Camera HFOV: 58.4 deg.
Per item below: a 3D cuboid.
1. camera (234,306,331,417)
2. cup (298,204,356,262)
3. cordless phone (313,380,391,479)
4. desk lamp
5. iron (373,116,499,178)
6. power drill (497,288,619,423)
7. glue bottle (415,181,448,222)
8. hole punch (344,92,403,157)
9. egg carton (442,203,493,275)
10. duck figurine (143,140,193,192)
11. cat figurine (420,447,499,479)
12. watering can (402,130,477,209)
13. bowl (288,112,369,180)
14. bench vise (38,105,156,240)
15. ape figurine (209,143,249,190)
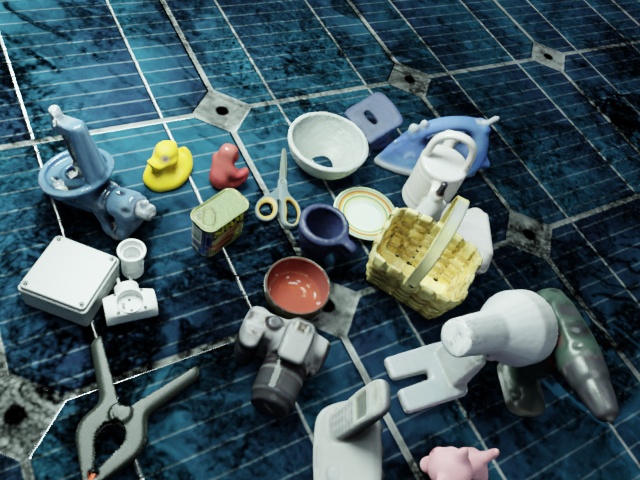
[{"bbox_3d":[-0.067,0.185,0.871,0.143,0.101,0.137,22,52,1],"label":"camera"},{"bbox_3d":[0.009,0.004,1.026,0.117,0.095,0.092,38,54,12],"label":"cup"},{"bbox_3d":[0.052,0.279,0.785,0.094,0.185,0.147,6,54,-12],"label":"cordless phone"},{"bbox_3d":[0.236,0.172,0.897,0.204,0.213,0.117,-12,59,-23],"label":"desk lamp"},{"bbox_3d":[0.253,-0.212,1.221,0.259,0.141,0.118,-4,57,-19],"label":"iron"},{"bbox_3d":[0.372,0.205,0.916,0.076,0.208,0.229,4,54,-13],"label":"power drill"},{"bbox_3d":[0.202,-0.051,1.072,0.078,0.173,0.037,-25,65,-29],"label":"glue bottle"},{"bbox_3d":[0.113,-0.253,1.242,0.101,0.091,0.108,-22,64,-28],"label":"hole punch"},{"bbox_3d":[0.281,-0.002,1.125,0.107,0.069,0.150,10,53,-9],"label":"egg carton"},{"bbox_3d":[-0.279,-0.149,1.057,0.077,0.086,0.105,37,54,12],"label":"duck figurine"},{"bbox_3d":[0.203,0.330,0.834,0.128,0.117,0.067,-8,58,-21],"label":"cat figurine"},{"bbox_3d":[0.241,-0.148,1.139,0.101,0.194,0.173,6,54,-12],"label":"watering can"},{"bbox_3d":[0.010,-0.180,1.170,0.167,0.074,0.167,8,54,-11],"label":"bowl"},{"bbox_3d":[-0.358,-0.113,0.925,0.207,0.219,0.121,13,53,-6],"label":"bench vise"},{"bbox_3d":[-0.174,-0.144,1.081,0.076,0.092,0.077,-33,69,-32],"label":"ape figurine"}]
